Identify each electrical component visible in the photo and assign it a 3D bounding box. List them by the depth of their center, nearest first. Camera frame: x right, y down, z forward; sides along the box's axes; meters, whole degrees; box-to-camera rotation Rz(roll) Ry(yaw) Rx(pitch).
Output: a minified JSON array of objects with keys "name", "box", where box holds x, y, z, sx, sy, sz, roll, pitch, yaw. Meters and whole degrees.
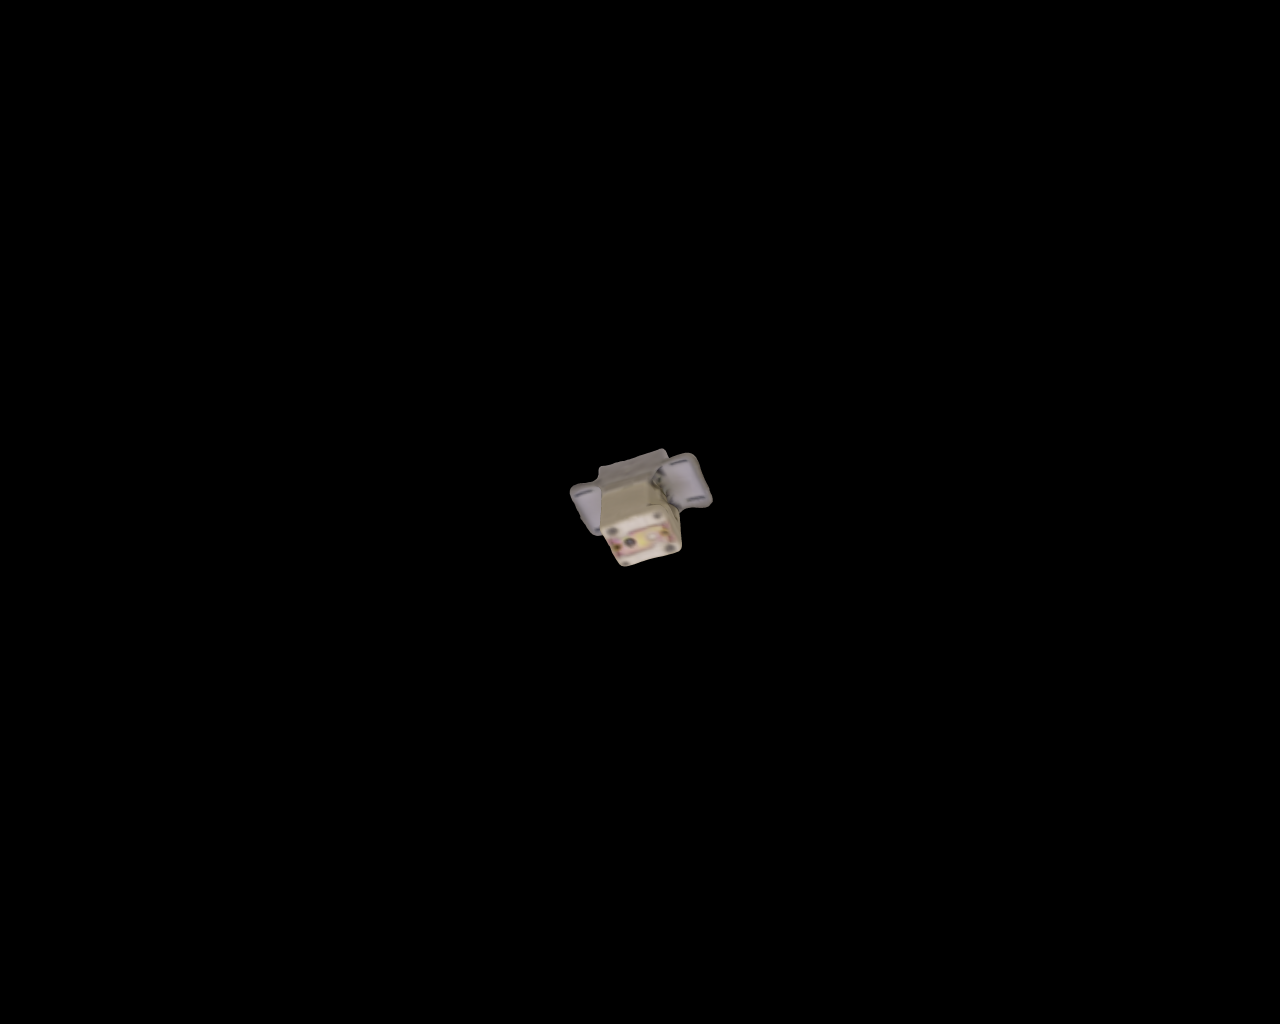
[{"name":"electrical component","box":[0.001,-0.003,0.650,0.081,0.042,0.064,-17,39,14]}]
